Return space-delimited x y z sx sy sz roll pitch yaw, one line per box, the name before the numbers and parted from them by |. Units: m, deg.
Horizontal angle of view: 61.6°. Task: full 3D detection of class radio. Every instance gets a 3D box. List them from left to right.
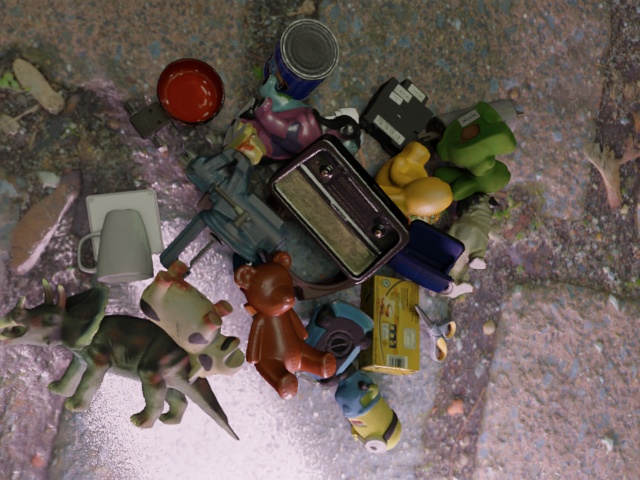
radio | 0.037 -0.054 0.881 0.131 0.073 0.229 -39 103 18

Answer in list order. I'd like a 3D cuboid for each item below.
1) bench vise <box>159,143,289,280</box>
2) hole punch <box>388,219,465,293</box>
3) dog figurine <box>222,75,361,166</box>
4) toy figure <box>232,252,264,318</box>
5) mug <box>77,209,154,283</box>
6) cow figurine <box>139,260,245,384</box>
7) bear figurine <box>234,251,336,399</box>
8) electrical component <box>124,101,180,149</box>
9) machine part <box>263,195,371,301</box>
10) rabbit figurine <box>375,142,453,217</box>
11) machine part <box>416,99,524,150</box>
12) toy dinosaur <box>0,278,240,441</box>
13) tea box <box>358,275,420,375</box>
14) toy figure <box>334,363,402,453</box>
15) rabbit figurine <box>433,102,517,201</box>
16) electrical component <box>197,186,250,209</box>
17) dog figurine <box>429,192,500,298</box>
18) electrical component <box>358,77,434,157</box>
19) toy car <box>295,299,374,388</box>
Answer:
bench vise | -0.180 -0.026 0.869 0.223 0.129 0.240 43 93 -13
hole punch | 0.183 0.044 0.964 0.142 0.115 0.092 26 51 6
dog figurine | -0.037 -0.167 0.942 0.219 0.108 0.191 32 124 -23
toy figure | -0.111 0.092 0.956 0.064 0.058 0.154 -18 99 -11
mug | -0.313 0.009 0.828 0.110 0.081 0.107 -2 77 -12
cow figurine | -0.198 0.139 0.837 0.195 0.085 0.127 43 116 -6
bear figurine | -0.058 0.127 0.852 0.120 0.132 0.195 -16 113 -39
electrical component | -0.290 -0.207 0.927 0.063 0.021 0.094 -40 99 -15
machine part | -0.002 -0.003 0.978 0.201 0.087 0.200 -16 94 -16
rabbit figurine | 0.160 -0.090 0.954 0.162 0.173 0.121 -22 116 -11
machine part | 0.308 -0.230 1.084 0.243 0.079 0.079 -16 93 -17
toy dinosaur | -0.296 0.190 0.871 0.405 0.131 0.192 21 83 -22
tea box | 0.129 0.158 0.999 0.098 0.068 0.169 13 66 -16
toy figure | 0.087 0.311 0.999 0.089 0.082 0.180 -29 95 -14
rabbit figurine | 0.300 -0.140 1.011 0.159 0.121 0.170 -36 131 9
electrical component | -0.171 -0.079 0.951 0.102 0.045 0.078 28 109 -12
dog figurine | 0.279 0.007 1.072 0.121 0.172 0.190 38 46 -1
electrical component | 0.151 -0.245 1.047 0.115 0.058 0.134 40 77 -14
toy car | 0.017 0.178 0.968 0.109 0.103 0.161 31 96 -14
